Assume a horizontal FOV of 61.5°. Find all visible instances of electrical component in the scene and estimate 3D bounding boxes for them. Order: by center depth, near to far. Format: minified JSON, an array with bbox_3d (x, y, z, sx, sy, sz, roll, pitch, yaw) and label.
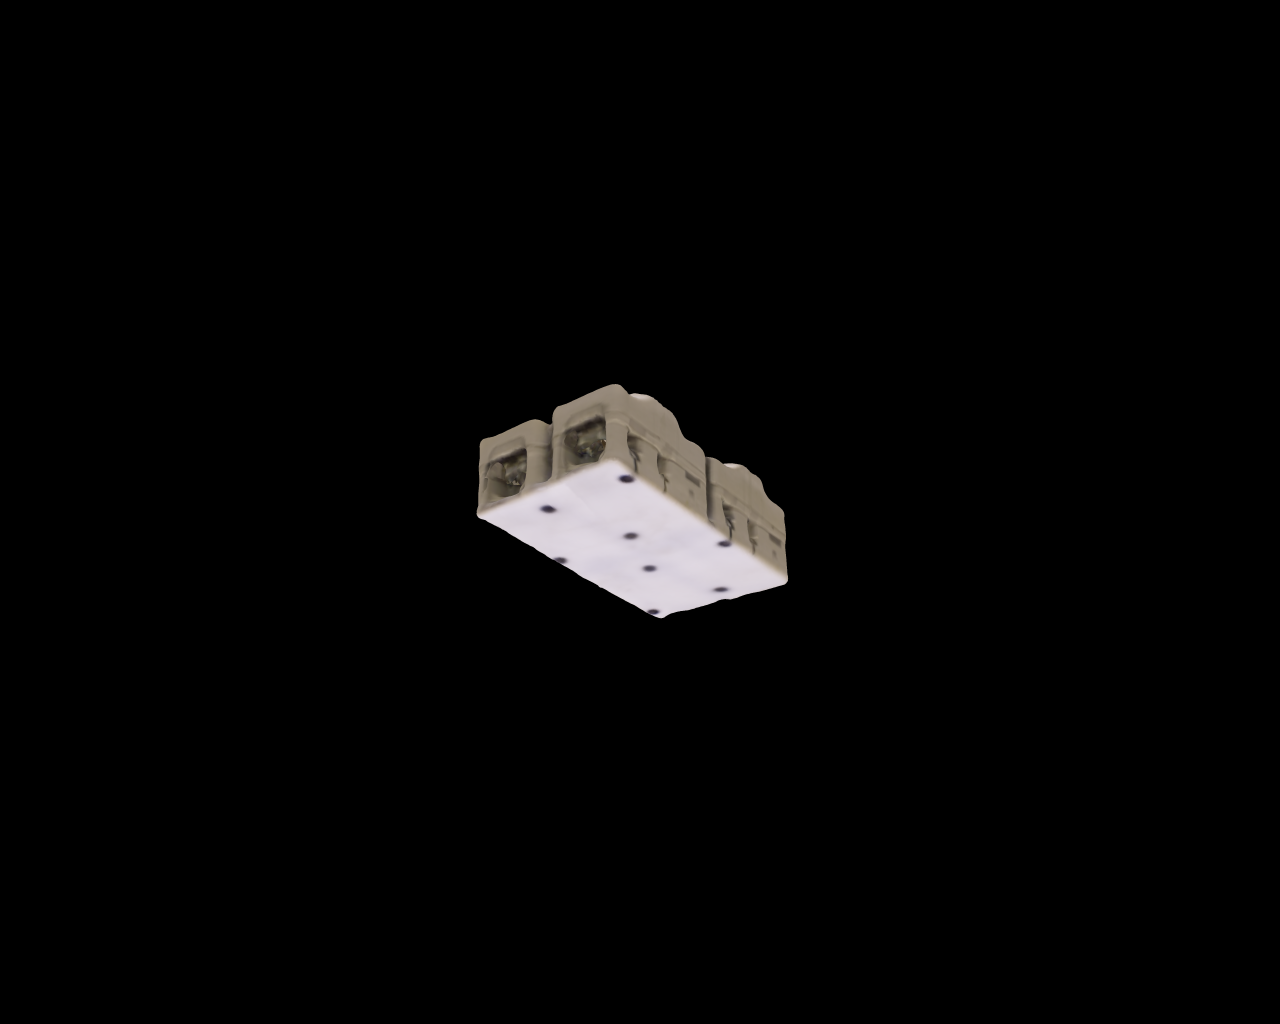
[{"bbox_3d":[0.001,-0.003,0.650,0.105,0.060,0.186,-19,-34,31],"label":"electrical component"}]
